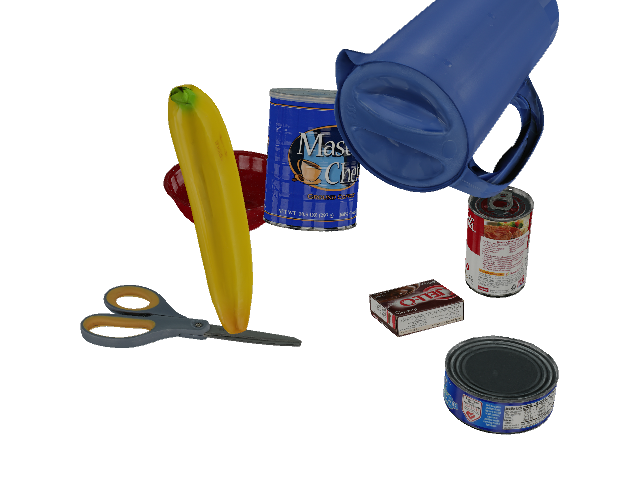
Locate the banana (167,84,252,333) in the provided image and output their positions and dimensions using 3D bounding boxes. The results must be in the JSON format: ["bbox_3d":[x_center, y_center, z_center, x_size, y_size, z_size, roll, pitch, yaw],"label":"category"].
[{"bbox_3d":[-0.077,-0.029,0.731,0.037,0.198,0.069,-3,35,14],"label":"banana"}]

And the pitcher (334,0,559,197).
[{"bbox_3d":[0.135,-0.155,0.990,0.145,0.149,0.242,10,42,35],"label":"pitcher"}]

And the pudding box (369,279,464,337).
[{"bbox_3d":[0.140,0.098,1.559,0.113,0.039,0.090,-15,22,-19],"label":"pudding box"}]

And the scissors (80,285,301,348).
[{"bbox_3d":[-0.123,0.072,1.008,0.201,0.016,0.096,-1,33,-8],"label":"scissors"}]

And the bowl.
[{"bbox_3d":[-0.113,-0.053,1.325,0.162,0.055,0.162,0,31,0],"label":"bowl"}]

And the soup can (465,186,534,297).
[{"bbox_3d":[0.190,0.001,1.138,0.068,0.102,0.068,-2,34,1],"label":"soup can"}]

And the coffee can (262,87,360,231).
[{"bbox_3d":[-0.007,-0.089,1.143,0.103,0.140,0.103,4,12,-1],"label":"coffee can"}]

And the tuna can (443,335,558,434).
[{"bbox_3d":[0.137,0.110,0.818,0.086,0.034,0.086,0,28,0],"label":"tuna can"}]
